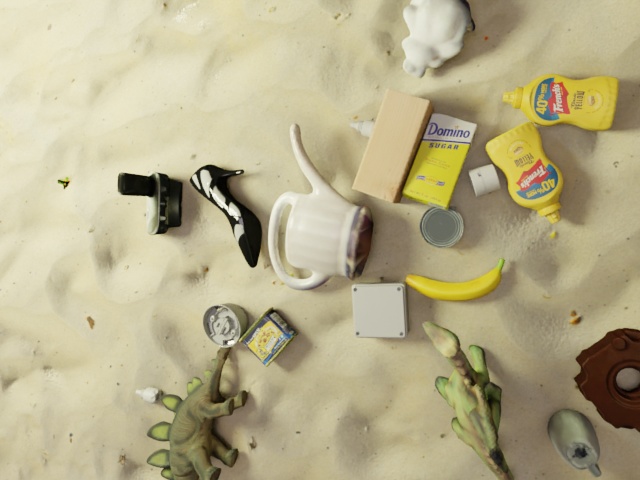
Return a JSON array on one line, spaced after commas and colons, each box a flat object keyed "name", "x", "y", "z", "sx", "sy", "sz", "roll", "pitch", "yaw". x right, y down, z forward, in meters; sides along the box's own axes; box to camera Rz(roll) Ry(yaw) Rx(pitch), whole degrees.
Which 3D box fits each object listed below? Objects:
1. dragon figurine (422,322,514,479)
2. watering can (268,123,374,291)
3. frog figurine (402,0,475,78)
[{"name": "dragon figurine", "x": 0.284, "y": 0.331, "z": 0.916, "sx": 0.121, "sy": 0.242, "sz": 0.413, "roll": -25, "pitch": 82, "yaw": 12}, {"name": "watering can", "x": 0.003, "y": -0.053, "z": 1.059, "sx": 0.225, "sy": 0.105, "sz": 0.344, "roll": 12, "pitch": 102, "yaw": 16}, {"name": "frog figurine", "x": 0.213, "y": -0.402, "z": 1.000, "sx": 0.137, "sy": 0.123, "sz": 0.159, "roll": 42, "pitch": 91, "yaw": -8}]
